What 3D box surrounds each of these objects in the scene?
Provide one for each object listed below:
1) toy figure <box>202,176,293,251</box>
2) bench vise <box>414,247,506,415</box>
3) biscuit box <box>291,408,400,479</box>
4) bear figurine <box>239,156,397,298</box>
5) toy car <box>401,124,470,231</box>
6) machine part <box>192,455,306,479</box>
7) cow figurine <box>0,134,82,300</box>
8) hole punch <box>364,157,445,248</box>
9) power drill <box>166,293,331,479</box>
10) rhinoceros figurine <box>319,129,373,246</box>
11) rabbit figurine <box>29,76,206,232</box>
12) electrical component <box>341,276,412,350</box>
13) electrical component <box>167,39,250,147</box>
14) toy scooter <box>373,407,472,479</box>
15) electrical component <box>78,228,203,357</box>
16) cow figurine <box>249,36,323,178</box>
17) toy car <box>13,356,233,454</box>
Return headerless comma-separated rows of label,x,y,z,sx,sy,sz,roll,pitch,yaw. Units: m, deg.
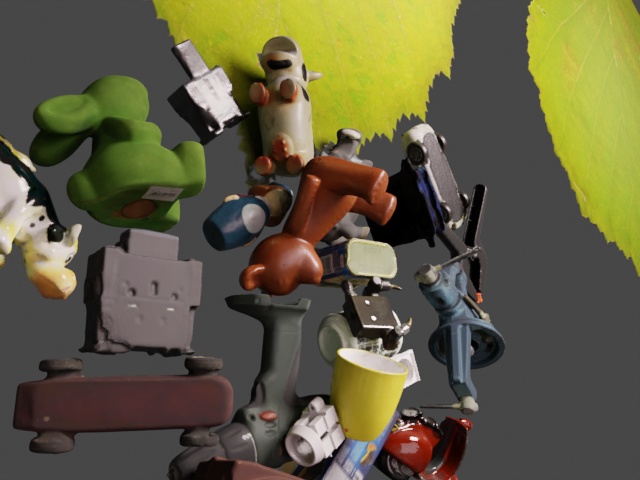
toy figure,-0.083,-0.036,0.702,0.154,0.058,0.064,-36,140,-42
bench vise,0.219,0.152,0.850,0.241,0.129,0.223,-77,147,-47
biscuit box,0.026,0.282,0.699,0.059,0.063,0.203,54,50,-15
bear figurine,-0.005,-0.003,0.667,0.196,0.132,0.120,-64,158,-12
toy car,0.210,-0.111,0.971,0.073,0.056,0.201,-31,102,-36
machine part,-0.066,0.320,0.497,0.201,0.087,0.201,32,54,-27
cow figurine,-0.288,-0.022,0.516,0.167,0.068,0.098,49,46,-21
hole punch,0.141,-0.053,0.863,0.092,0.116,0.142,-16,89,-50
power drill,-0.071,0.168,0.638,0.232,0.086,0.207,8,69,-41
rhinoceros figurine,0.032,-0.079,0.805,0.112,0.073,0.190,25,64,-21
rabbit figurine,-0.225,-0.102,0.582,0.159,0.121,0.170,-5,63,-34
electrical component,0.075,0.093,0.708,0.078,0.045,0.102,13,43,-27
electrical component,-0.153,-0.188,0.687,0.119,0.048,0.075,54,50,-15
toy scooter,0.158,0.300,0.782,0.183,0.075,0.135,41,78,-26
electrical component,-0.191,0.058,0.580,0.115,0.058,0.134,11,71,-40
cow figurine,-0.044,-0.184,0.746,0.127,0.086,0.194,-17,102,-74
toy car,-0.189,0.161,0.533,0.202,0.053,0.089,2,78,-14
